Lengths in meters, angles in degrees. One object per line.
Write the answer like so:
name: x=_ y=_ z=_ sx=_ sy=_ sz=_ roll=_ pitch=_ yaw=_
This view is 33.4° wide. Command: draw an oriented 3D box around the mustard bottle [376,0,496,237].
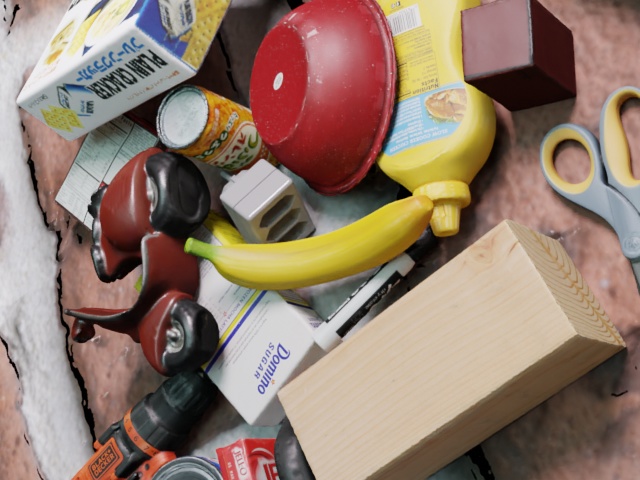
mustard bottle: x=0.080 y=-0.096 z=0.779 sx=0.096 sy=0.058 sz=0.191 roll=-16 pitch=71 yaw=34

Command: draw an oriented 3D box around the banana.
banana: x=0.000 y=0.008 z=0.785 sx=0.198 sy=0.069 sz=0.037 roll=-12 pitch=66 yaw=24

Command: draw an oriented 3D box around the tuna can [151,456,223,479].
tuna can: x=-0.092 y=0.204 z=0.794 sx=0.086 sy=0.033 sz=0.086 roll=-10 pitch=70 yaw=27

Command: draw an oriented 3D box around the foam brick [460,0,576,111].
foam brick: x=0.137 y=-0.127 z=0.733 sx=0.053 sy=0.078 sz=0.051 roll=-9 pitch=75 yaw=32

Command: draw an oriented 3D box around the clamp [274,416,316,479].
clamp: x=-0.004 y=0.188 z=0.750 sx=0.039 sy=0.120 sz=0.171 roll=-27 pitch=62 yaw=20

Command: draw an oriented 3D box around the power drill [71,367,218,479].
power drill: x=-0.115 y=0.217 z=0.861 sx=0.185 sy=0.057 sz=0.188 roll=-48 pitch=56 yaw=19

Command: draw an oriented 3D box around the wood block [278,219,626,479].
wood block: x=0.085 y=0.088 z=0.720 sx=0.206 sy=0.090 sz=0.091 roll=-40 pitch=61 yaw=23

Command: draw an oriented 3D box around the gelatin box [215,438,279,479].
gelatin box: x=-0.031 y=0.184 z=0.784 sx=0.030 sy=0.089 sz=0.073 roll=-28 pitch=66 yaw=27

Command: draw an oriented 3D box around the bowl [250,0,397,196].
bowl: x=-0.009 y=-0.116 z=0.813 sx=0.162 sy=0.055 sz=0.162 roll=-8 pitch=81 yaw=59

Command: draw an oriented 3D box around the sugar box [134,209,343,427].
sugar box: x=-0.069 y=0.059 z=0.865 sx=0.176 sy=0.048 sz=0.093 roll=45 pitch=105 yaw=30

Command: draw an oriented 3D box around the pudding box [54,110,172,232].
pudding box: x=-0.185 y=-0.060 z=0.977 sx=0.090 sy=0.039 sz=0.113 roll=35 pitch=100 yaw=35

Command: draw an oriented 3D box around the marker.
marker: x=0.042 y=0.034 z=0.785 sx=0.121 sy=0.020 sz=0.020 roll=-45 pitch=57 yaw=0

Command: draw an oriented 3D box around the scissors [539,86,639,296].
scissors: x=0.191 y=-0.002 z=0.707 sx=0.096 sy=0.016 sz=0.202 roll=-4 pitch=79 yaw=37
